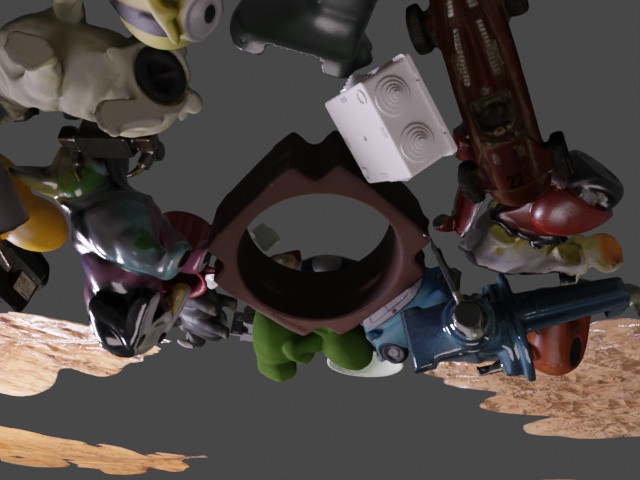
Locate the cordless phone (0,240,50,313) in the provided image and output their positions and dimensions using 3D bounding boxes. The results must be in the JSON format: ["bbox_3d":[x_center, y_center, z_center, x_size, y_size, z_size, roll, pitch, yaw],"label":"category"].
[{"bbox_3d":[-0.507,0.024,0.777,0.184,0.089,0.146,13,147,12],"label":"cordless phone"}]

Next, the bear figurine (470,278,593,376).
[{"bbox_3d":[0.255,0.108,0.735,0.120,0.131,0.196,-8,-167,-40],"label":"bear figurine"}]

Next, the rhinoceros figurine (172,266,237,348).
[{"bbox_3d":[-0.189,0.111,0.828,0.112,0.073,0.190,6,145,0],"label":"rhinoceros figurine"}]

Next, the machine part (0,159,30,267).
[{"bbox_3d":[-0.360,-0.082,0.525,0.079,0.079,0.243,-9,112,21],"label":"machine part"}]

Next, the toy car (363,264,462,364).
[{"bbox_3d":[0.108,0.084,0.717,0.103,0.109,0.161,37,129,-9],"label":"toy car"}]

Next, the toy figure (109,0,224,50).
[{"bbox_3d":[-0.125,-0.211,0.357,0.089,0.082,0.180,30,164,30],"label":"toy figure"}]

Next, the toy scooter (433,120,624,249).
[{"bbox_3d":[0.189,-0.042,0.526,0.184,0.075,0.135,25,122,-15],"label":"toy scooter"}]

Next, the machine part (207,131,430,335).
[{"bbox_3d":[-0.001,-0.002,0.583,0.201,0.087,0.201,35,120,-27],"label":"machine part"}]

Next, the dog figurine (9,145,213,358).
[{"bbox_3d":[-0.237,-0.002,0.581,0.219,0.191,0.108,33,-170,10],"label":"dog figurine"}]

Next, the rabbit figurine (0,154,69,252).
[{"bbox_3d":[-0.402,-0.032,0.659,0.173,0.122,0.162,7,138,-24],"label":"rabbit figurine"}]

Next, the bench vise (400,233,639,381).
[{"bbox_3d":[0.212,0.079,0.560,0.241,0.129,0.223,-16,147,12],"label":"bench vise"}]

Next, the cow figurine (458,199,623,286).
[{"bbox_3d":[0.252,0.015,0.619,0.167,0.068,0.098,15,150,-6],"label":"cow figurine"}]

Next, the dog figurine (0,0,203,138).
[{"bbox_3d":[-0.222,-0.137,0.484,0.191,0.121,0.172,-9,142,46],"label":"dog figurine"}]

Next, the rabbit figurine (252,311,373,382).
[{"bbox_3d":[-0.002,0.126,0.784,0.170,0.121,0.158,11,126,21],"label":"rabbit figurine"}]

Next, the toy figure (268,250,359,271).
[{"bbox_3d":[-0.017,0.044,0.714,0.155,0.064,0.057,5,108,10],"label":"toy figure"}]

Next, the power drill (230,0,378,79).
[{"bbox_3d":[-0.001,-0.217,0.340,0.232,0.086,0.207,14,137,-13],"label":"power drill"}]

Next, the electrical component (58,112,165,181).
[{"bbox_3d":[-0.206,-0.100,0.529,0.102,0.078,0.045,-3,142,2],"label":"electrical component"}]

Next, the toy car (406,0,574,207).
[{"bbox_3d":[0.135,-0.115,0.423,0.089,0.053,0.202,-13,116,28],"label":"toy car"}]
